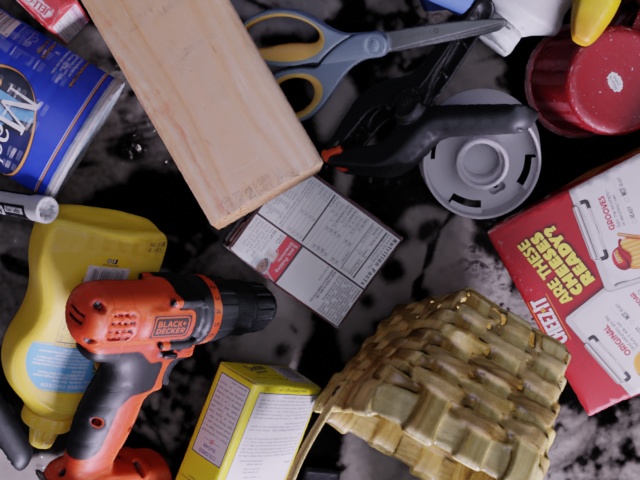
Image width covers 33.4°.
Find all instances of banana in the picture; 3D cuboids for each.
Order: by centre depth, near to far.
[{"bbox_3d":[0.193,-0.242,0.761,0.069,0.037,0.198,-14,97,-4],"label":"banana"}]

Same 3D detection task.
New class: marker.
[{"bbox_3d":[-0.232,-0.028,0.770,0.020,0.121,0.020,-12,107,-47],"label":"marker"}]

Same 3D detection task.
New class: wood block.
[{"bbox_3d":[-0.088,-0.119,0.759,0.090,0.091,0.206,-30,89,-2],"label":"wood block"}]

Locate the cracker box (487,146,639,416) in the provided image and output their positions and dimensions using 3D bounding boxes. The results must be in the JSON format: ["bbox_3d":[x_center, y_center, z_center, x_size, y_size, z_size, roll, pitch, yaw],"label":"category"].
[{"bbox_3d":[0.262,0.011,0.809,0.214,0.072,0.164,-29,89,19],"label":"cracker box"}]

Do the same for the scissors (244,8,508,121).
[{"bbox_3d":[0.033,-0.127,0.797,0.202,0.016,0.096,9,110,13],"label":"scissors"}]

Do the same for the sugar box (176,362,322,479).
[{"bbox_3d":[-0.068,0.184,0.828,0.048,0.093,0.176,28,98,35],"label":"sugar box"}]

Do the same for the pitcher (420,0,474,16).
[{"bbox_3d":[0.021,-0.269,0.747,0.242,0.145,0.149,19,95,-7],"label":"pitcher"}]

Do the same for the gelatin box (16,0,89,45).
[{"bbox_3d":[-0.203,-0.177,0.752,0.073,0.089,0.030,43,89,-7],"label":"gelatin box"}]

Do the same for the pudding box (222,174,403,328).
[{"bbox_3d":[-0.006,0.001,0.834,0.113,0.039,0.090,36,91,-13],"label":"pudding box"}]

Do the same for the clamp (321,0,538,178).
[{"bbox_3d":[0.080,-0.091,0.793,0.172,0.120,0.039,-39,136,21],"label":"clamp"}]

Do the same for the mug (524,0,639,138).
[{"bbox_3d":[0.220,-0.133,0.820,0.093,0.081,0.117,29,94,-11],"label":"mug"}]

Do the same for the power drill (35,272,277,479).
[{"bbox_3d":[-0.124,0.112,0.801,0.184,0.057,0.188,3,112,-46],"label":"power drill"}]

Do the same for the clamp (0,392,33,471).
[{"bbox_3d":[-0.305,0.079,0.808,0.164,0.036,0.210,-1,102,-8],"label":"clamp"}]

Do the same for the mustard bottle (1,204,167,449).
[{"bbox_3d":[-0.186,0.071,0.801,0.096,0.058,0.192,7,110,-38],"label":"mustard bottle"}]

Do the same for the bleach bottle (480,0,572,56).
[{"bbox_3d":[0.216,-0.243,0.814,0.102,0.068,0.251,38,95,-10],"label":"bleach bottle"}]

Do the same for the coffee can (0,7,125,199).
[{"bbox_3d":[-0.225,-0.105,0.756,0.140,0.103,0.103,31,93,-11],"label":"coffee can"}]
